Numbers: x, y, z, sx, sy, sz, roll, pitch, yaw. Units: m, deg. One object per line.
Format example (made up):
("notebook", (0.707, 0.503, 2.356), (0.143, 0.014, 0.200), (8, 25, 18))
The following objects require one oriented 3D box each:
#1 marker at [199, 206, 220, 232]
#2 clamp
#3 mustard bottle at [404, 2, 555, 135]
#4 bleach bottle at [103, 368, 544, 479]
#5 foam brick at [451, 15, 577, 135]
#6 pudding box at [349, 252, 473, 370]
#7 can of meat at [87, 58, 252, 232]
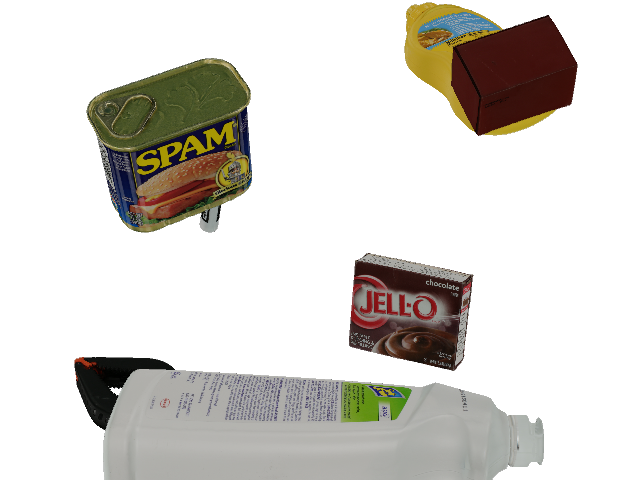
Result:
("marker", (-0.103, -0.052, 1.043), (0.020, 0.020, 0.121), (0, -38, -13))
("clamp", (-0.134, 0.149, 0.974), (0.210, 0.036, 0.164), (23, 36, 31))
("mustard bottle", (0.133, -0.171, 0.989), (0.096, 0.058, 0.192), (-19, 44, -17))
("bleach bottle", (0.006, 0.121, 0.633), (0.251, 0.068, 0.102), (1, 20, 2))
("foam brick", (0.143, -0.122, 0.792), (0.078, 0.051, 0.053), (-18, -28, -5))
("pudding box", (0.086, 0.067, 1.028), (0.114, 0.090, 0.039), (10, 19, 21))
("can of meat", (-0.096, -0.061, 0.708), (0.102, 0.057, 0.084), (-22, -37, -17))
